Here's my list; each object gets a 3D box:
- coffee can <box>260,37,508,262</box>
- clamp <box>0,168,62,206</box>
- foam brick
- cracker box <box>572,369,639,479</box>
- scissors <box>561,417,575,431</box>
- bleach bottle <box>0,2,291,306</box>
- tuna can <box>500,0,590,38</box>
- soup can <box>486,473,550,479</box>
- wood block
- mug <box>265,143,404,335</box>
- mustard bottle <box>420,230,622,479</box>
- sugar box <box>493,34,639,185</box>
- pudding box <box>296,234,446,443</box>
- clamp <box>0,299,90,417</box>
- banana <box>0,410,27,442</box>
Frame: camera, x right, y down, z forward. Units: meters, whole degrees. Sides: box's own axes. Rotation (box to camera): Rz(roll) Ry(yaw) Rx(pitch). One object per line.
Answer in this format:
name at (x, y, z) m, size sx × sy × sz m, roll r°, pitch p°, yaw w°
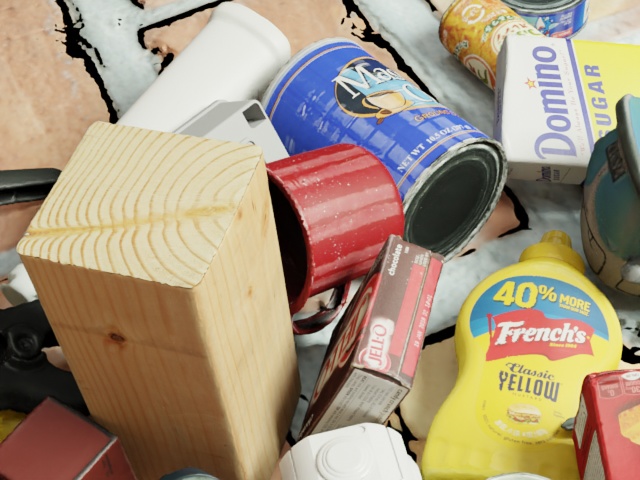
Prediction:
coffee can at (0.039, -0.058, 0.710) m, size 0.102 × 0.103 × 0.140 m, roll -34°, pitch 54°, yaw -22°
clamp at (-0.270, -0.025, 0.705) m, size 0.210 × 0.036 × 0.164 m, roll 29°, pitch 44°, yaw -12°
foam brick at (-0.136, 0.133, 0.580) m, size 0.051 × 0.078 × 0.053 m, roll 24°, pitch 54°, yaw 26°
cracker box at (0.208, 0.152, 0.453) m, size 0.164 × 0.072 × 0.213 m, roll -4°, pitch 46°, yaw 4°
scissors at (0.221, 0.075, 0.603) m, size 0.201 × 0.016 × 0.096 m, roll 4°, pitch 40°, yaw -9°
bleach bottle at (-0.119, -0.050, 0.721) m, size 0.068 × 0.103 × 0.250 m, roll 33°, pitch 59°, yaw 11°
tuna can at (0.174, -0.196, 0.860) m, size 0.086 × 0.034 × 0.086 m, roll -3°, pitch 49°, yaw 4°
soup can at (0.094, 0.164, 0.510) m, size 0.068 × 0.102 × 0.068 m, roll -3°, pitch 49°, yaw 3°
wood block at (-0.072, 0.048, 0.561) m, size 0.091 × 0.206 × 0.090 m, roll 11°, pitch 51°, yaw 14°
mug at (-0.004, 0.001, 0.635) m, size 0.081 × 0.117 × 0.093 m, roll -20°, pitch 25°, yaw -37°
mustard bottle at (0.124, 0.070, 0.618) m, size 0.096 × 0.058 × 0.191 m, roll 10°, pitch 51°, yaw 13°
sugar box at (0.207, -0.083, 0.717) m, size 0.176 × 0.048 × 0.093 m, roll 5°, pitch 75°, yaw -1°
pudding box at (0.027, 0.065, 0.596) m, size 0.039 × 0.114 × 0.090 m, roll 22°, pitch 52°, yaw -1°
clamp at (-0.179, 0.077, 0.614) m, size 0.171 × 0.039 × 0.120 m, roll 10°, pitch 56°, yaw -24°
banana at (-0.242, 0.132, 0.624) m, size 0.197 × 0.037 × 0.069 m, roll -24°, pitch 80°, yaw -10°
